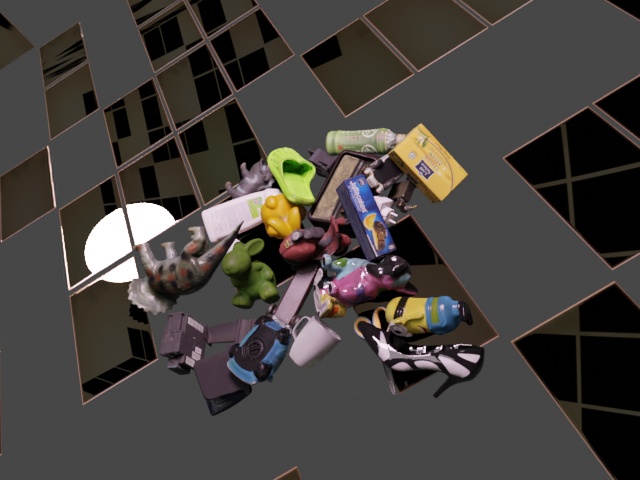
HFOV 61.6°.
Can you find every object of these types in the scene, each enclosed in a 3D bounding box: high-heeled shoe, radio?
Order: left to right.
[{"bbox_3d":[0.077,-0.119,1.394,0.131,0.073,0.229,14,67,32],"label":"radio"},{"bbox_3d":[0.205,0.209,1.096,0.249,0.086,0.145,39,102,13],"label":"high-heeled shoe"}]

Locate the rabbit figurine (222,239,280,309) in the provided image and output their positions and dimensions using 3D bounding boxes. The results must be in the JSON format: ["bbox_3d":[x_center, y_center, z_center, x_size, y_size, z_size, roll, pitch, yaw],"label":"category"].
[{"bbox_3d":[-0.176,0.071,1.329,0.121,0.170,0.159,-7,58,20],"label":"rabbit figurine"}]

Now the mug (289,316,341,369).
[{"bbox_3d":[-0.025,0.230,1.217,0.110,0.080,0.107,39,89,31],"label":"mug"}]

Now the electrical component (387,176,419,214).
[{"bbox_3d":[0.213,-0.112,1.349,0.078,0.045,0.102,-15,46,51],"label":"electrical component"}]

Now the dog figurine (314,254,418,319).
[{"bbox_3d":[0.108,0.104,1.229,0.219,0.191,0.108,1,50,-15],"label":"dog figurine"}]

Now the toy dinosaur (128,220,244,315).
[{"bbox_3d":[-0.353,0.080,1.379,0.405,0.131,0.192,-15,83,31],"label":"toy dinosaur"}]

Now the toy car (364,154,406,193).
[{"bbox_3d":[0.191,-0.190,1.355,0.202,0.073,0.056,-37,6,-25],"label":"toy car"}]

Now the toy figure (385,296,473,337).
[{"bbox_3d":[0.229,0.159,1.145,0.180,0.082,0.089,-13,36,26],"label":"toy figure"}]

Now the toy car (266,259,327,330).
[{"bbox_3d":[-0.056,0.131,1.311,0.089,0.053,0.202,22,71,12],"label":"toy car"}]

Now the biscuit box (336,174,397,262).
[{"bbox_3d":[0.109,-0.052,1.281,0.059,0.063,0.202,-20,82,-21],"label":"biscuit box"}]

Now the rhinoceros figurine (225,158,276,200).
[{"bbox_3d":[-0.184,-0.173,1.549,0.190,0.073,0.112,-45,51,-7],"label":"rhinoceros figurine"}]

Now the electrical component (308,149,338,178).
[{"bbox_3d":[0.004,-0.213,1.487,0.119,0.074,0.048,28,74,31],"label":"electrical component"}]

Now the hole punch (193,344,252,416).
[{"bbox_3d":[-0.226,0.331,1.253,0.116,0.092,0.142,-15,46,-21],"label":"hole punch"}]

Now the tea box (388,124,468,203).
[{"bbox_3d":[0.259,-0.182,1.296,0.169,0.068,0.098,45,83,-6],"label":"tea box"}]

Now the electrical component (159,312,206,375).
[{"bbox_3d":[-0.335,0.258,1.319,0.058,0.114,0.134,-12,54,20],"label":"electrical component"}]

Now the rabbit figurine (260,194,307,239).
[{"bbox_3d":[-0.074,-0.033,1.378,0.122,0.162,0.173,-25,70,-6],"label":"rabbit figurine"}]

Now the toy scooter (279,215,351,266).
[{"bbox_3d":[-0.003,-0.004,1.277,0.184,0.135,0.075,-7,58,-21],"label":"toy scooter"}]

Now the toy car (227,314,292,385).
[{"bbox_3d":[-0.127,0.256,1.231,0.109,0.102,0.161,27,71,28],"label":"toy car"}]

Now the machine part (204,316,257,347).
[{"bbox_3d":[-0.225,0.234,1.333,0.139,0.039,0.084,-6,63,20],"label":"machine part"}]
